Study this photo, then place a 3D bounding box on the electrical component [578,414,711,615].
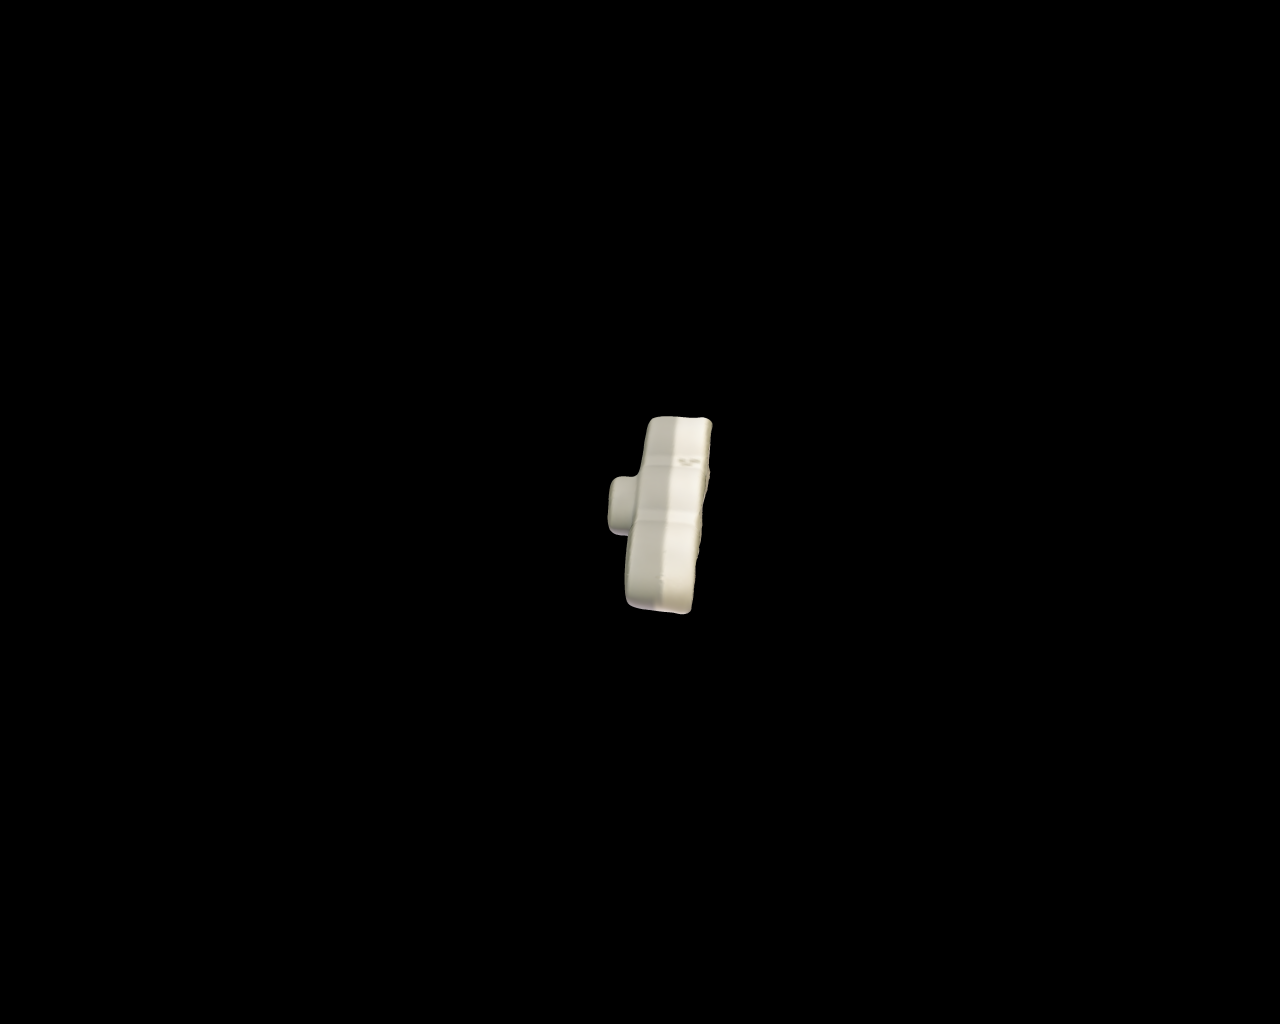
[{"bbox_3d":[0.001,-0.003,0.650,0.074,0.138,0.052,5,-39,5],"label":"electrical component"}]
